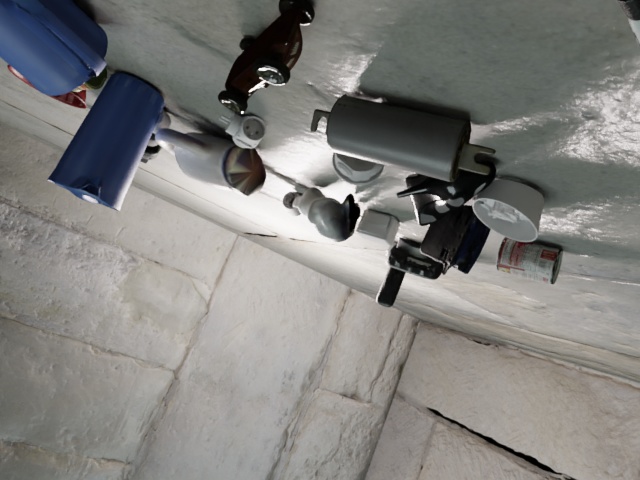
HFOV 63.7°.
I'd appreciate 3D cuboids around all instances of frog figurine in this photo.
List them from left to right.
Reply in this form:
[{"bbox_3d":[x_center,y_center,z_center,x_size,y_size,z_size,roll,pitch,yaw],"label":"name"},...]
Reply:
[{"bbox_3d":[0.004,-0.060,1.183,0.159,0.122,0.138,6,-176,21],"label":"frog figurine"}]

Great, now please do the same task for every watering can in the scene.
[{"bbox_3d":[-0.217,-0.161,1.159,0.225,0.104,0.344,19,173,23],"label":"watering can"}]
